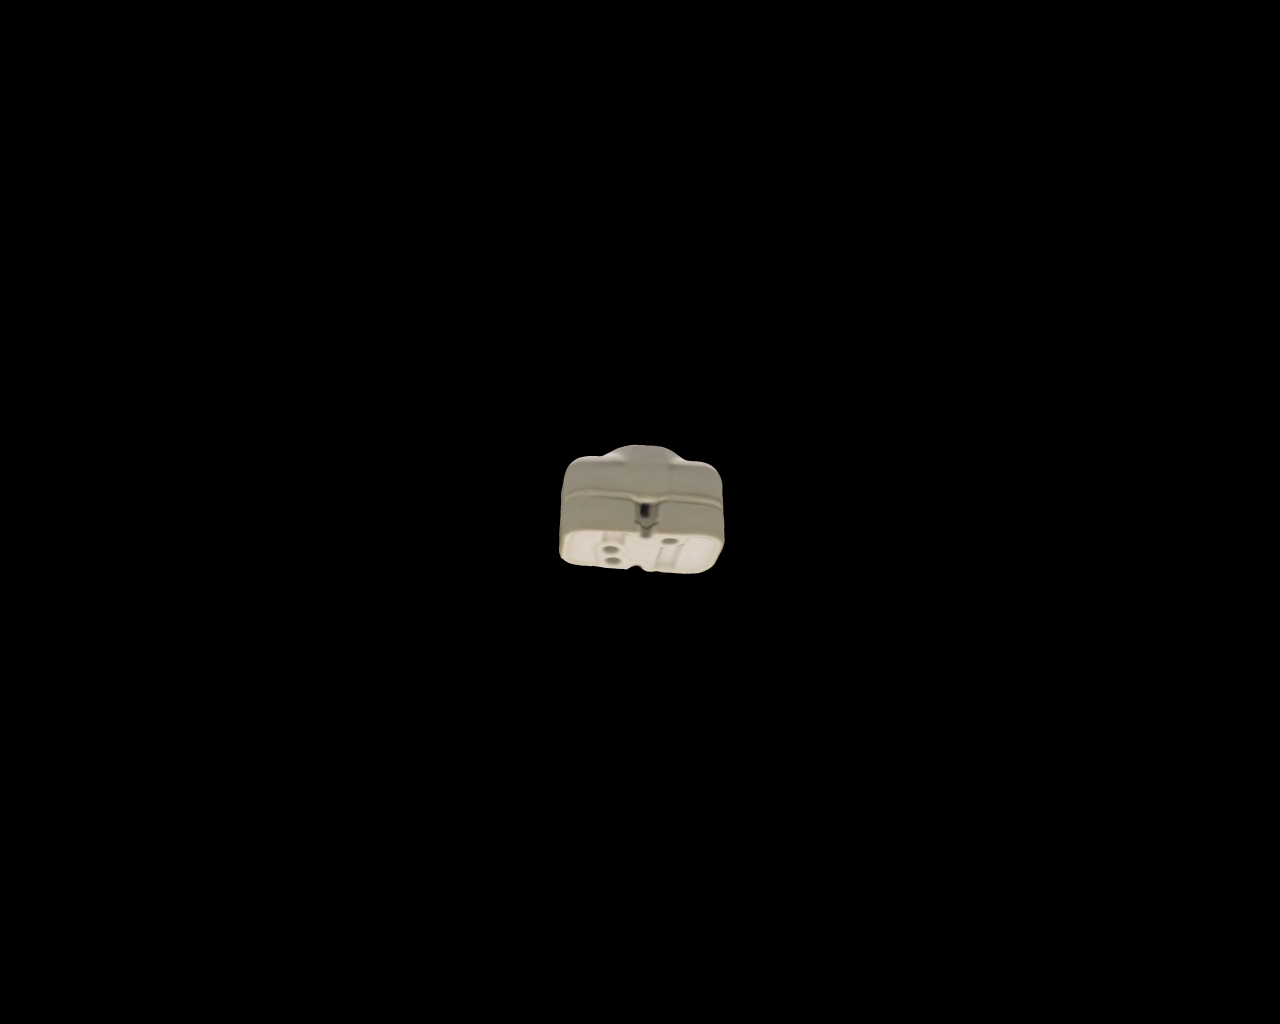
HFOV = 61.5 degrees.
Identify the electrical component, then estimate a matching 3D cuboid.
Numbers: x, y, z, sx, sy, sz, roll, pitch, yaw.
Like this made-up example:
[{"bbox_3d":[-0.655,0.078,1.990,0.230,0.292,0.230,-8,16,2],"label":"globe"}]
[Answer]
[{"bbox_3d":[0.001,-0.003,0.650,0.095,0.059,0.053,4,-28,-7],"label":"electrical component"}]
